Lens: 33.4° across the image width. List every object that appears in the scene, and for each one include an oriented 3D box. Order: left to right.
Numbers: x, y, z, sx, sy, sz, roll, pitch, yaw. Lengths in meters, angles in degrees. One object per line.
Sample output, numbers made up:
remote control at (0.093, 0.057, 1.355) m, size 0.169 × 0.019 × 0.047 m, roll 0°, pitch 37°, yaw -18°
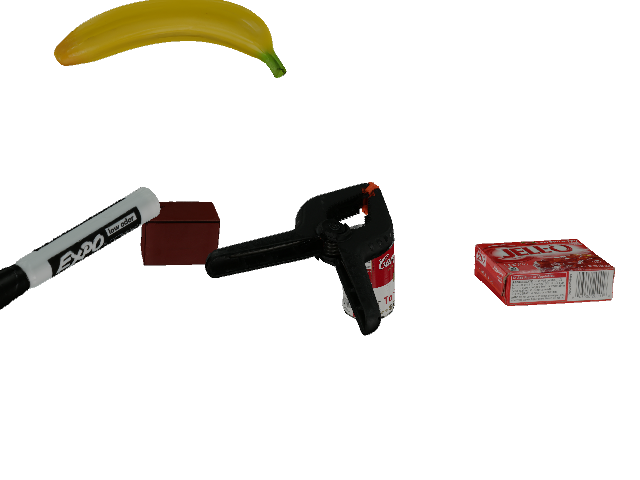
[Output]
marker at (-0.138, 0.004, 0.584) m, size 0.020 × 0.020 × 0.120 m, roll 0°, pitch 27°, yaw 46°
banana at (-0.127, -0.179, 0.921) m, size 0.197 × 0.069 × 0.037 m, roll 2°, pitch -33°, yaw -3°
foam brick at (-0.148, -0.008, 1.122) m, size 0.078 × 0.051 × 0.053 m, roll -1°, pitch 24°, yaw -13°
clamp at (0.017, 0.008, 0.981) m, size 0.165 × 0.036 × 0.209 m, roll 25°, pitch 37°, yaw 21°
soup can at (0.058, 0.040, 1.321) m, size 0.068 × 0.102 × 0.068 m, roll -2°, pitch 32°, yaw 1°
gelatin box at (0.173, 0.023, 0.833) m, size 0.089 × 0.030 × 0.073 m, roll -2°, pitch 18°, yaw -10°
